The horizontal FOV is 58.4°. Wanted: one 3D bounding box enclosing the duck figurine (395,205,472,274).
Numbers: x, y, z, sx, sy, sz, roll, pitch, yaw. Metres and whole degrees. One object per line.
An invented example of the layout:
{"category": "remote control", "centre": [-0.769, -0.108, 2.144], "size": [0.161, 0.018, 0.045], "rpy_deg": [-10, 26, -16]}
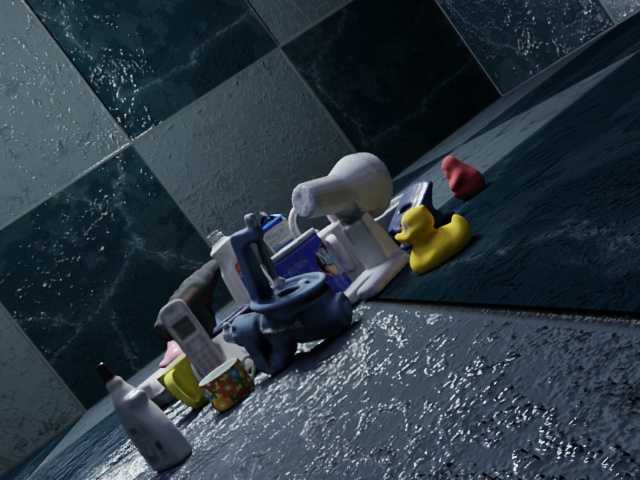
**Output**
{"category": "duck figurine", "centre": [0.158, -0.012, 0.826], "size": [0.104, 0.086, 0.078], "rpy_deg": [-35, 4, 21]}

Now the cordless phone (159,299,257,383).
{"category": "cordless phone", "centre": [-0.179, 0.163, 0.998], "size": [0.148, 0.185, 0.094], "rpy_deg": [-37, 4, -12]}

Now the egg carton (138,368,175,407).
{"category": "egg carton", "centre": [-0.377, 0.352, 1.376], "size": [0.150, 0.069, 0.107], "rpy_deg": [-33, 5, 46]}

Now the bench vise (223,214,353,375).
{"category": "bench vise", "centre": [-0.086, 0.084, 0.851], "size": [0.207, 0.220, 0.121], "rpy_deg": [-36, 4, 9]}

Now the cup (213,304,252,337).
{"category": "cup", "centre": [-0.151, 0.189, 1.118], "size": [0.092, 0.095, 0.117], "rpy_deg": [-39, 4, -33]}

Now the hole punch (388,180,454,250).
{"category": "hole punch", "centre": [0.177, -0.047, 1.066], "size": [0.101, 0.091, 0.108], "rpy_deg": [-38, 4, -25]}

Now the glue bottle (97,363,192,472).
{"category": "glue bottle", "centre": [-0.252, 0.240, 0.792], "size": [0.078, 0.173, 0.037], "rpy_deg": [-33, 5, 38]}

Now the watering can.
{"category": "watering can", "centre": [0.009, 0.005, 1.160], "size": [0.101, 0.194, 0.172], "rpy_deg": [-39, 5, -32]}

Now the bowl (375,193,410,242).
{"category": "bowl", "centre": [0.159, -0.037, 1.240], "size": [0.167, 0.075, 0.167], "rpy_deg": [-36, 4, 3]}

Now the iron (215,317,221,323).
{"category": "iron", "centre": [-0.300, 0.240, 1.507], "size": [0.119, 0.141, 0.258], "rpy_deg": [-37, 4, -12]}

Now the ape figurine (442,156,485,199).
{"category": "ape figurine", "centre": [0.277, -0.127, 1.138], "size": [0.078, 0.092, 0.076], "rpy_deg": [-39, 5, -33]}

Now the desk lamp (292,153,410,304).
{"category": "desk lamp", "centre": [0.059, -0.029, 0.973], "size": [0.117, 0.213, 0.204], "rpy_deg": [-32, 6, 46]}

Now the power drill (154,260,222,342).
{"category": "power drill", "centre": [-0.239, 0.173, 1.245], "size": [0.075, 0.208, 0.230], "rpy_deg": [-33, 5, 40]}

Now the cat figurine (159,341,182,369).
{"category": "cat figurine", "centre": [-0.301, 0.270, 1.319], "size": [0.128, 0.118, 0.067], "rpy_deg": [-38, 4, -17]}
